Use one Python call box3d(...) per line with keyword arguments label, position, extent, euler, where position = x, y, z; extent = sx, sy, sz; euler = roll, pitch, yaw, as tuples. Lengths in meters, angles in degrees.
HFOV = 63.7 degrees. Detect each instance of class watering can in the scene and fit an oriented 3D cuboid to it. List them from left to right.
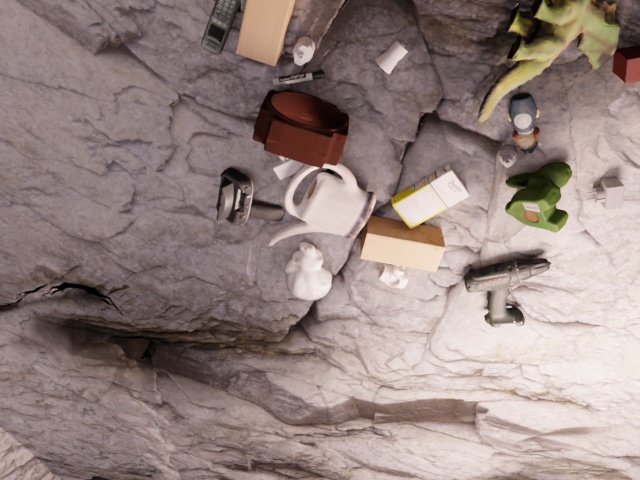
box3d(label="watering can", position=(0.004, -0.068, 1.343), extent=(0.224, 0.106, 0.340), euler=(23, 133, -10))

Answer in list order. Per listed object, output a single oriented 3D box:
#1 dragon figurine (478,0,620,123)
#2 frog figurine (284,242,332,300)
box3d(label="dragon figurine", position=(0.503, -0.408, 1.052), extent=(0.242, 0.125, 0.401), euler=(10, 126, -11))
box3d(label="frog figurine", position=(-0.030, 0.089, 1.444), extent=(0.138, 0.125, 0.155), euler=(25, 138, 13))
